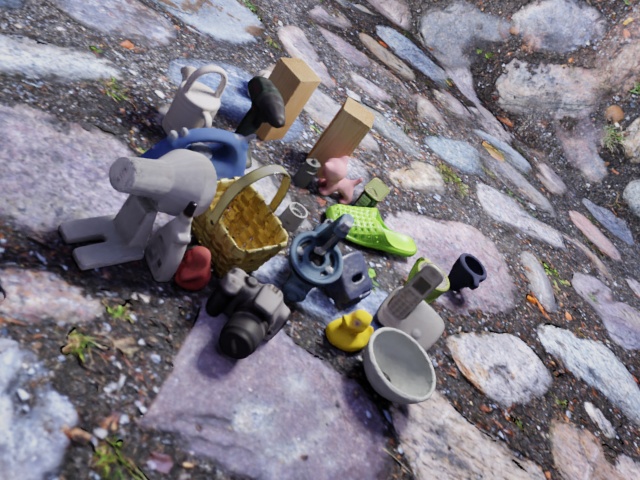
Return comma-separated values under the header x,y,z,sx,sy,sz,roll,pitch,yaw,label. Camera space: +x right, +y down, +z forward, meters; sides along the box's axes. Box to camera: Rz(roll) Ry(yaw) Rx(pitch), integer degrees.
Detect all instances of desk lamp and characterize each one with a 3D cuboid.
x,y,z,sx,sy,sz,roll,pitch,yaw,label
-0.302,-0.061,0.977,0.204,0.213,0.117,-16,62,-50,desk lamp

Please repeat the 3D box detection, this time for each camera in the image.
x,y,z,sx,sy,sz,roll,pitch,yaw,label
-0.133,0.132,1.017,0.143,0.100,0.137,37,35,-4,camera

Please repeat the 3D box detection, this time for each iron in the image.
x,y,z,sx,sy,sz,roll,pitch,yaw,label
-0.260,-0.188,1.220,0.259,0.141,0.118,0,51,-43,iron

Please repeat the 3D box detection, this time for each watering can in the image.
x,y,z,sx,sy,sz,roll,pitch,yaw,label
-0.282,-0.323,1.304,0.172,0.193,0.101,47,35,11,watering can

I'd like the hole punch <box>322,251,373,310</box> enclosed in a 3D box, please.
x,y,z,sx,sy,sz,roll,pitch,yaw,label
0.068,0.087,1.262,0.101,0.091,0.109,50,36,15,hole punch

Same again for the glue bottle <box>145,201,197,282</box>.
x,y,z,sx,sy,sz,roll,pitch,yaw,label
-0.252,-0.005,0.996,0.037,0.173,0.078,0,50,-43,glue bottle

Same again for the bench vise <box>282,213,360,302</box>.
x,y,z,sx,sy,sz,roll,pitch,yaw,label
0.001,0.000,1.184,0.122,0.219,0.207,22,38,-23,bench vise

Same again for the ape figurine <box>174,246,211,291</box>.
x,y,z,sx,sy,sz,roll,pitch,yaw,label
-0.226,0.045,1.036,0.076,0.092,0.078,39,35,-1,ape figurine

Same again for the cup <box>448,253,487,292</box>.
x,y,z,sx,sy,sz,roll,pitch,yaw,label
0.386,0.105,1.533,0.092,0.094,0.117,26,37,-19,cup

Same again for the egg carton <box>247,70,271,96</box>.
x,y,z,sx,sy,sz,roll,pitch,yaw,label
-0.136,-0.427,1.664,0.150,0.069,0.107,31,36,-12,egg carton

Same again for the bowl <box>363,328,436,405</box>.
x,y,z,sx,sy,sz,roll,pitch,yaw,label
0.147,0.264,1.153,0.168,0.074,0.167,25,37,-20,bowl

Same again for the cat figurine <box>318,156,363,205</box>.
x,y,z,sx,sy,sz,roll,pitch,yaw,label
0.052,-0.166,1.506,0.128,0.117,0.067,23,38,-22,cat figurine

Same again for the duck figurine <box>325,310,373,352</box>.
x,y,z,sx,sy,sz,roll,pitch,yaw,label
0.074,0.177,1.172,0.105,0.086,0.077,13,43,-33,duck figurine

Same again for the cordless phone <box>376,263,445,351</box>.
x,y,z,sx,sy,sz,roll,pitch,yaw,label
0.227,0.149,1.259,0.147,0.185,0.094,41,35,2,cordless phone

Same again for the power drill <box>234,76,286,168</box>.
x,y,z,sx,sy,sz,roll,pitch,yaw,label
-0.152,-0.277,1.360,0.076,0.208,0.229,16,41,-30,power drill
